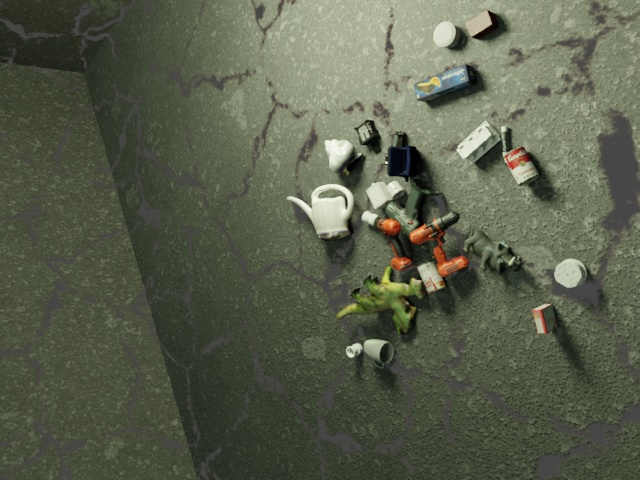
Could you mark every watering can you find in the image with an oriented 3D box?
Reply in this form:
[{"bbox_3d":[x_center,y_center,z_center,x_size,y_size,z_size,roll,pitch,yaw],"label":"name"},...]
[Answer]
[{"bbox_3d":[0.006,-0.105,2.096,0.346,0.104,0.224,-7,91,41],"label":"watering can"}]

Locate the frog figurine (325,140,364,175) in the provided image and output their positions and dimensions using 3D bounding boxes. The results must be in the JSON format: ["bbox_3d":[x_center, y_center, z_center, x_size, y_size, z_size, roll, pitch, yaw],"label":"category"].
[{"bbox_3d":[0.069,-0.339,2.011,0.161,0.124,0.134,44,142,16],"label":"frog figurine"}]

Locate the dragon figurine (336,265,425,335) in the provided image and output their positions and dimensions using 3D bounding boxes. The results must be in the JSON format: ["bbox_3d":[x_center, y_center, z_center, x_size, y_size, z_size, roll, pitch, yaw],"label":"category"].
[{"bbox_3d":[0.243,0.254,1.927,0.245,0.123,0.402,49,126,17],"label":"dragon figurine"}]
